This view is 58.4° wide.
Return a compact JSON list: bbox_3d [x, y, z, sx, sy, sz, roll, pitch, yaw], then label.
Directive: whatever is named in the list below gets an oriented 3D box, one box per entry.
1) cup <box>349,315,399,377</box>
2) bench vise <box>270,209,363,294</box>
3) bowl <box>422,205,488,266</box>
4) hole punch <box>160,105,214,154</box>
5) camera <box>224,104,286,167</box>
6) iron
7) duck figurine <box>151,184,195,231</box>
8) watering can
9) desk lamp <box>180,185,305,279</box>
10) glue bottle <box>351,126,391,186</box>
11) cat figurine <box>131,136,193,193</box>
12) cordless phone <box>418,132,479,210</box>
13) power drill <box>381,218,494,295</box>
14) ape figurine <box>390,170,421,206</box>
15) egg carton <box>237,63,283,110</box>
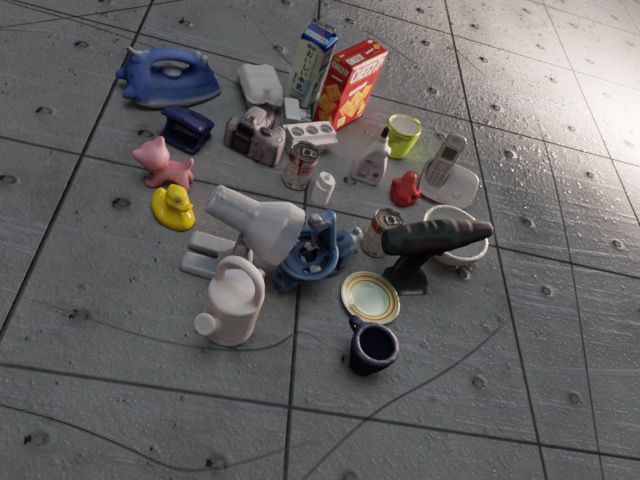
[{"bbox_3d":[0.083,0.207,1.084,0.092,0.095,0.117,-24,63,-34],"label":"cup"},{"bbox_3d":[0.001,-0.003,1.141,0.121,0.219,0.208,37,49,11],"label":"bench vise"},{"bbox_3d":[0.304,0.003,1.348,0.168,0.074,0.167,11,49,-12],"label":"bowl"},{"bbox_3d":[-0.310,-0.274,1.334,0.108,0.091,0.101,27,48,2],"label":"hole punch"},{"bbox_3d":[-0.141,-0.273,1.390,0.143,0.101,0.137,26,48,1],"label":"camera"},{"bbox_3d":[-0.356,-0.413,1.397,0.259,0.141,0.118,-11,57,-28],"label":"iron"},{"bbox_3d":[-0.301,-0.080,1.181,0.104,0.086,0.078,40,50,14],"label":"duck figurine"},{"bbox_3d":[-0.152,0.106,1.011,0.101,0.194,0.173,18,48,-5],"label":"watering can"},{"bbox_3d":[-0.149,-0.006,1.092,0.203,0.213,0.118,16,48,-7],"label":"desk lamp"},{"bbox_3d":[0.137,-0.209,1.393,0.078,0.173,0.037,19,48,-4],"label":"glue bottle"},{"bbox_3d":[-0.332,-0.166,1.219,0.128,0.117,0.067,12,49,-11],"label":"cat figurine"},{"bbox_3d":[0.339,-0.174,1.432,0.147,0.185,0.094,20,48,-4],"label":"cordless phone"},{"bbox_3d":[0.224,0.029,1.206,0.230,0.208,0.075,0,52,-21],"label":"power drill"},{"bbox_3d":[0.215,-0.134,1.415,0.077,0.092,0.076,36,49,11],"label":"ape figurine"},{"bbox_3d":[-0.157,-0.404,1.513,0.107,0.069,0.150,-6,55,-24],"label":"egg carton"}]
